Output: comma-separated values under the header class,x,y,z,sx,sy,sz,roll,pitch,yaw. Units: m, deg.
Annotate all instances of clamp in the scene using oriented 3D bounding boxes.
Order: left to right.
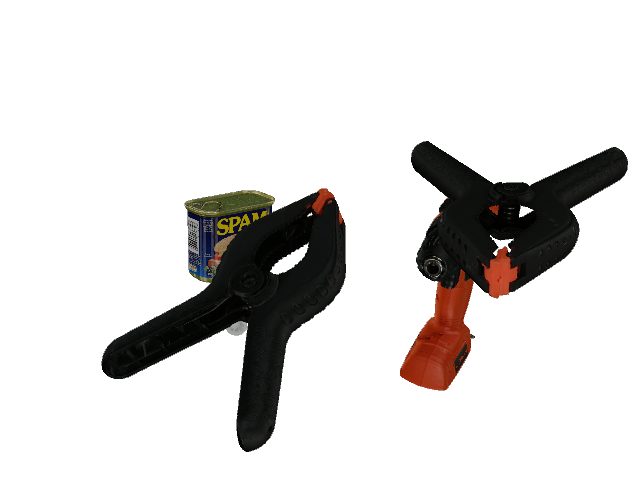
class,x,y,z,sx,sy,sz,roll,pitch,yaw
clamp,-0.033,0.042,0.620,0.120,0.171,0.039,33,-21,31
clamp,0.125,-0.024,0.760,0.165,0.036,0.209,5,29,19

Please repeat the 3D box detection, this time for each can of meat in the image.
class,x,y,z,sx,sy,sz,roll,pitch,yaw
can of meat,-0.102,-0.005,1.207,0.101,0.084,0.058,-13,23,-37

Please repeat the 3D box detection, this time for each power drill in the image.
class,x,y,z,sx,sy,sz,roll,pitch,yaw
power drill,0.126,0.051,1.053,0.057,0.188,0.184,19,29,17

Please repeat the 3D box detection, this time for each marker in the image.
class,x,y,z,sx,sy,sz,roll,pitch,yaw
marker,-0.077,0.053,0.961,0.020,0.020,0.121,0,19,-6
